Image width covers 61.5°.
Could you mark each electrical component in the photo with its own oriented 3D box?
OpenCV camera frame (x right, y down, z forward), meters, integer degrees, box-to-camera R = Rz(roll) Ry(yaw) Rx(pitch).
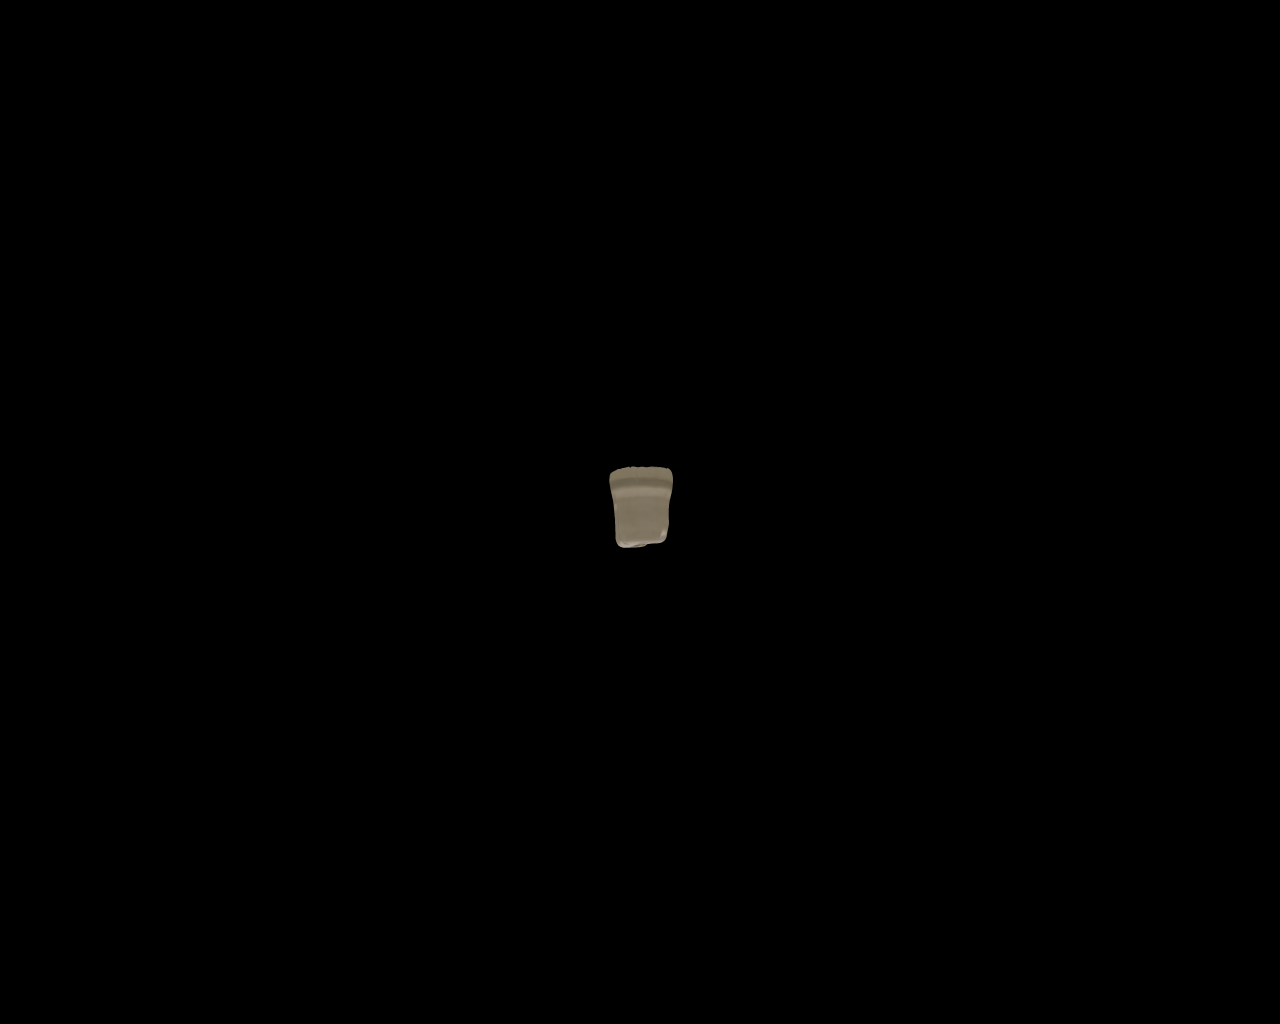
[{"bbox_3d":[0.001,-0.003,0.650,0.040,0.046,0.040,0,-9,0],"label":"electrical component"}]
